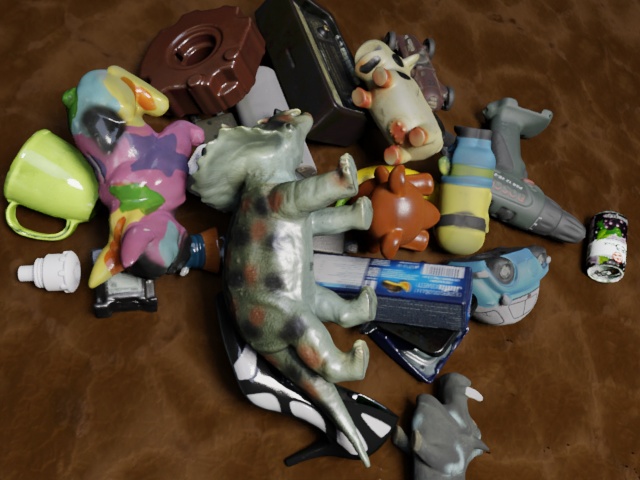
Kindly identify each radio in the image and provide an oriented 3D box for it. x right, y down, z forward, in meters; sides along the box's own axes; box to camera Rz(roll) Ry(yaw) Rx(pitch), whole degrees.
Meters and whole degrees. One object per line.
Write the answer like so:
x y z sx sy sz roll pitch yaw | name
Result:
-0.002 -0.253 0.795 0.131 0.073 0.229 3 62 -52 | radio

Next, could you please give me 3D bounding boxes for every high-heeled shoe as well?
-0.015 0.149 0.624 0.145 0.086 0.248 -25 94 -4 | high-heeled shoe

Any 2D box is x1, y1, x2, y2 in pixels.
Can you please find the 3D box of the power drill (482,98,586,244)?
0.322 -0.113 0.862 0.232 0.086 0.207 18 71 -5 | power drill

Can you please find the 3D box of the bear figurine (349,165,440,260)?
0.107 -0.037 0.684 0.132 0.196 0.120 3 92 -12 | bear figurine

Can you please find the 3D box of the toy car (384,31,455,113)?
0.160 -0.283 0.880 0.089 0.053 0.202 4 52 -12 | toy car

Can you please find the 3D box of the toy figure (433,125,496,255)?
0.202 -0.069 0.759 0.082 0.089 0.180 12 101 24 | toy figure

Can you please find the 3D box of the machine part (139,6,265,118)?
-0.164 -0.249 0.742 0.179 0.056 0.179 -10 57 15 | machine part

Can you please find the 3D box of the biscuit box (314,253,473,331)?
0.082 0.063 0.661 0.203 0.062 0.059 5 48 18 | biscuit box

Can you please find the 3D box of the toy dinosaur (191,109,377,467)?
-0.041 0.035 0.576 0.192 0.131 0.404 -2 84 18 | toy dinosaur

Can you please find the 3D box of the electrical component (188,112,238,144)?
-0.148 -0.153 0.766 0.063 0.021 0.094 -22 75 -23 | electrical component

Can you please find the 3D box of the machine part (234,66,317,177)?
-0.069 -0.154 0.759 0.079 0.079 0.243 -14 73 -22 | machine part

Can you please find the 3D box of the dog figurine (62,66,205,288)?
-0.216 -0.059 0.590 0.191 0.108 0.219 38 43 -35 | dog figurine

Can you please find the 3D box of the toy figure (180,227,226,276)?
-0.117 0.015 0.682 0.154 0.057 0.064 -2 62 -12 | toy figure

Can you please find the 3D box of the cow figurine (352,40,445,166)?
0.110 -0.199 0.754 0.127 0.085 0.195 -10 67 -49 | cow figurine

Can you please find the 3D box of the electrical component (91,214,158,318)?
-0.236 0.029 0.645 0.075 0.047 0.119 -8 69 -20 | electrical component

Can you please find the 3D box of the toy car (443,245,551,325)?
0.248 0.066 0.750 0.161 0.109 0.102 -10 93 -32 | toy car

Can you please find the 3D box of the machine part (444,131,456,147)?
0.164 -0.183 0.864 0.139 0.039 0.084 25 54 -2 | machine part

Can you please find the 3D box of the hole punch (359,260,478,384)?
0.133 0.110 0.707 0.116 0.092 0.142 29 61 31 | hole punch

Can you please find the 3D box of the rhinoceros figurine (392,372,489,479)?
0.149 0.254 0.645 0.112 0.073 0.190 14 64 -9 | rhinoceros figurine

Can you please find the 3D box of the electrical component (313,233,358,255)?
0.000 -0.003 0.726 0.102 0.045 0.078 2 76 -17 | electrical component
